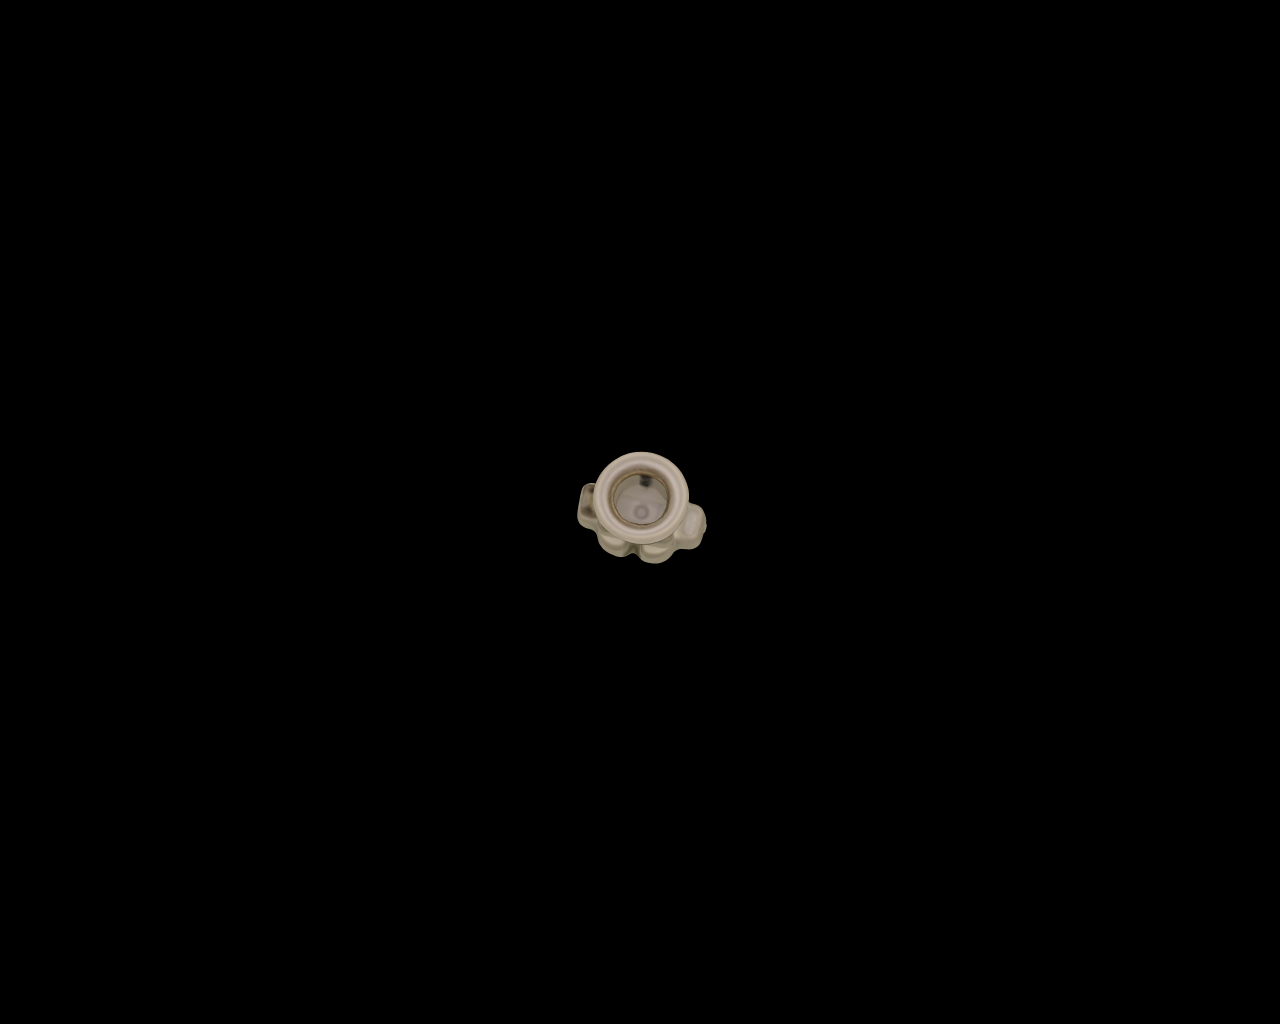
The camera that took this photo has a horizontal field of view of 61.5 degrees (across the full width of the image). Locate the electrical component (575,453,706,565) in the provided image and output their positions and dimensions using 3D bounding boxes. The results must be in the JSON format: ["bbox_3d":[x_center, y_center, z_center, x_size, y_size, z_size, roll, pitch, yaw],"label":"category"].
[{"bbox_3d":[0.001,-0.003,0.650,0.078,0.058,0.057,13,-15,4],"label":"electrical component"}]
